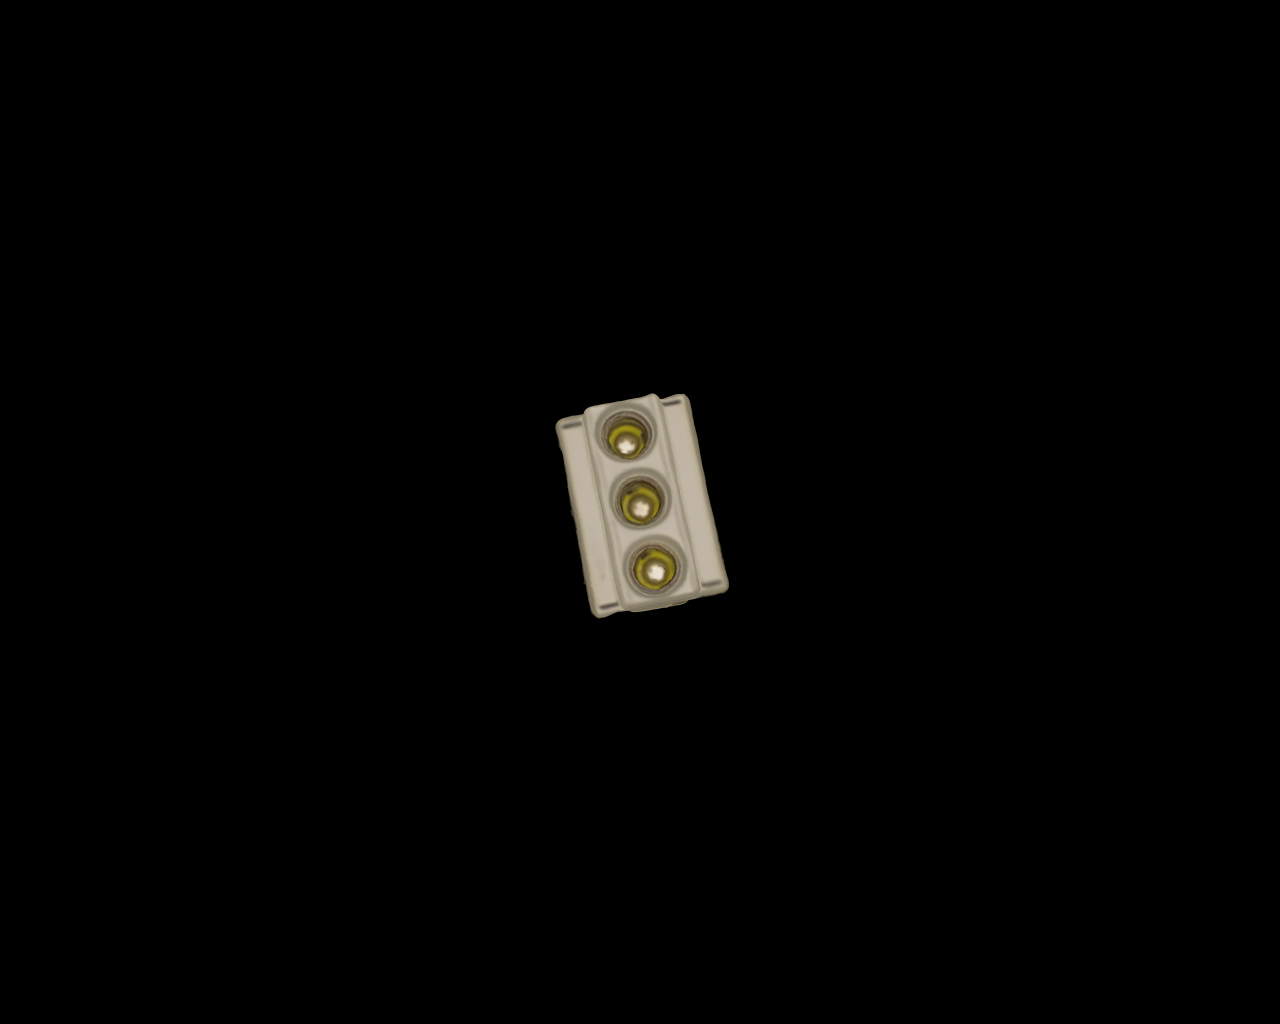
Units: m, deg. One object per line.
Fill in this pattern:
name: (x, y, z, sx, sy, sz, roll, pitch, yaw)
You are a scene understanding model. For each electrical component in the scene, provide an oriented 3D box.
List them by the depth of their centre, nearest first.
electrical component: (0.001, -0.003, 0.650, 0.079, 0.121, 0.063, -11, -11, -2)
